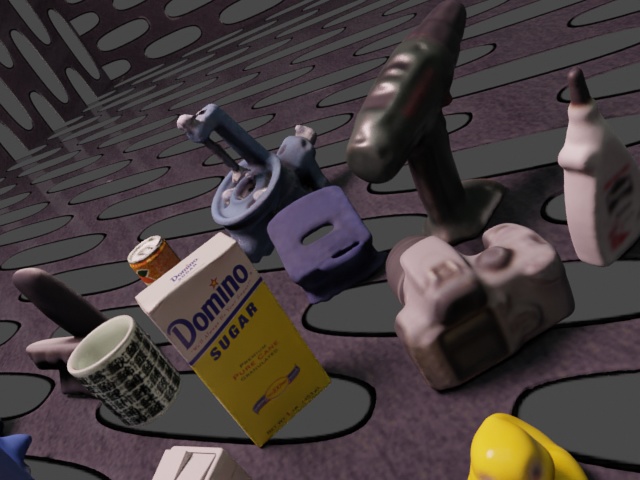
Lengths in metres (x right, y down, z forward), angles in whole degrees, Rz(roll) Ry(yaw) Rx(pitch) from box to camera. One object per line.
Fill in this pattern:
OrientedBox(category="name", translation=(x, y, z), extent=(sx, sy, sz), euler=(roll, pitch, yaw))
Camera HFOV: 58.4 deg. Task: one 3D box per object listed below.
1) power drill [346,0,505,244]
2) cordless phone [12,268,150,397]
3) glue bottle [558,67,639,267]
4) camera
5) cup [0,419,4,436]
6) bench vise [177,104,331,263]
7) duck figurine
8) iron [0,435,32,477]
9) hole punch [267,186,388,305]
OrientedBox(category="power drill", translation=(0.123, -0.112, 0.609), extent=(0.075, 0.209, 0.230), euler=(3, 43, 44))
OrientedBox(category="cordless phone", translation=(-0.314, 0.102, 0.701), extent=(0.147, 0.185, 0.094), euler=(-11, 35, 30))
OrientedBox(category="glue bottle", translation=(0.228, -0.063, 0.474), extent=(0.078, 0.173, 0.037), euler=(-42, 31, -20))
OrientedBox(category="camera", translation=(0.118, 0.033, 0.501), extent=(0.143, 0.101, 0.136), euler=(-31, 29, 0))
OrientedBox(category="cup", translation=(-0.452, 0.219, 0.738), extent=(0.091, 0.095, 0.118), euler=(-16, 32, 24))
OrientedBox(category="bench vise", translation=(-0.095, -0.106, 0.786), extent=(0.121, 0.220, 0.207), euler=(-9, 36, 33))
OrientedBox(category="duck figurine", translation=(0.118, 0.142, 0.348), extent=(0.077, 0.086, 0.104), euler=(-23, 30, 13))
OrientedBox(category="iron", translation=(-0.398, 0.282, 0.543), extent=(0.118, 0.142, 0.258), euler=(-19, 31, 20))
OrientedBox(category="hole punch", translation=(0.006, 0.002, 0.660), extent=(0.108, 0.091, 0.101), euler=(-31, 29, 0))
